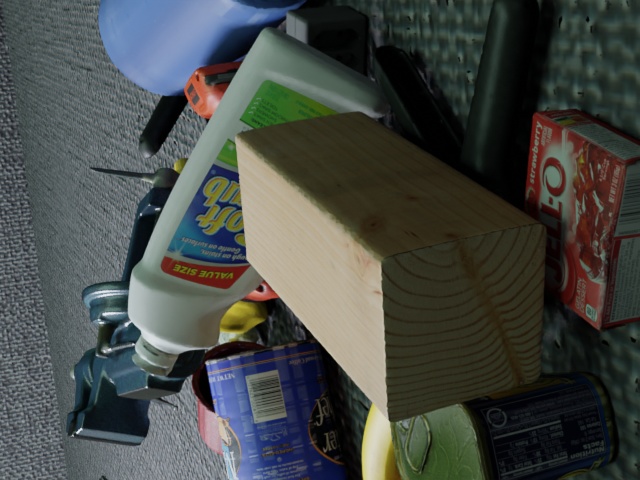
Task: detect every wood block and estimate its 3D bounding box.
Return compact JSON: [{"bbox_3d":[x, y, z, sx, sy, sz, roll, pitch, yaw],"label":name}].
[{"bbox_3d":[0.030,0.002,0.597,0.206,0.090,0.091,-138,40,-58],"label":"wood block"}]

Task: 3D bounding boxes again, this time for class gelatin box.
[{"bbox_3d":[0.130,-0.011,0.522,0.073,0.030,0.089,-133,40,-55],"label":"gelatin box"}]

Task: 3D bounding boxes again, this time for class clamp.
[{"bbox_3d":[0.083,-0.033,0.624,0.165,0.036,0.210,-168,70,-67],"label":"clamp"},{"bbox_3d":[-0.125,-0.147,1.006,0.039,0.120,0.171,-9,88,39],"label":"clamp"}]

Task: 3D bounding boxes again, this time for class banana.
[{"bbox_3d":[0.061,0.135,0.755,0.070,0.037,0.198,50,144,42],"label":"banana"}]

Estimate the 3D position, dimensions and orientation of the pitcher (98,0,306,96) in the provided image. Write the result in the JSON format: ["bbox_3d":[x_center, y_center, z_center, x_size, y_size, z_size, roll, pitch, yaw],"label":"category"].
[{"bbox_3d":[-0.095,-0.215,0.869,0.243,0.149,0.145,-12,60,65],"label":"pitcher"}]

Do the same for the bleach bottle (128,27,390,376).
[{"bbox_3d":[-0.054,-0.013,0.734,0.251,0.102,0.068,-61,9,13],"label":"bleach bottle"}]

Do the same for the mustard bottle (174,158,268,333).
[{"bbox_3d":[-0.114,-0.003,1.068,0.058,0.096,0.192,-33,58,19],"label":"mustard bottle"}]

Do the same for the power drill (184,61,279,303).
[{"bbox_3d":[-0.064,-0.042,0.860,0.185,0.057,0.187,169,89,-74],"label":"power drill"}]

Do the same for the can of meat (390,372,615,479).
[{"bbox_3d":[0.097,0.105,0.581,0.102,0.083,0.057,161,98,-68],"label":"can of meat"}]

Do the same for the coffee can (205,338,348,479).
[{"bbox_3d":[-0.036,0.163,0.919,0.103,0.102,0.140,152,108,-68],"label":"coffee can"}]

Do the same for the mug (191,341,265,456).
[{"bbox_3d":[-0.069,0.165,1.041,0.117,0.093,0.081,28,140,20],"label":"mug"}]

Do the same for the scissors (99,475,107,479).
[{"bbox_3d":[-0.103,0.208,0.638,0.096,0.016,0.202,111,144,-46],"label":"scissors"}]
